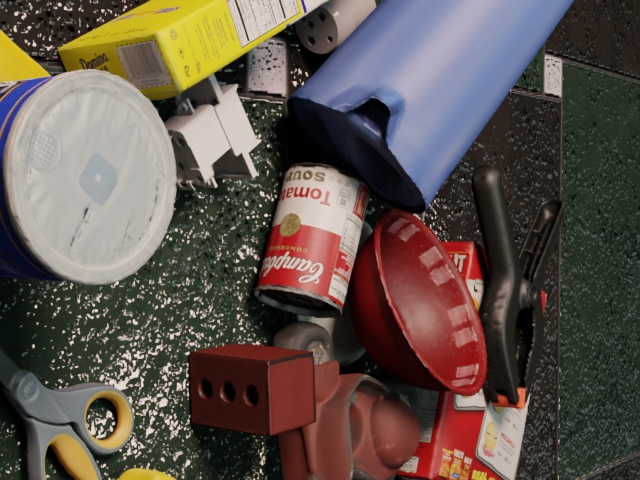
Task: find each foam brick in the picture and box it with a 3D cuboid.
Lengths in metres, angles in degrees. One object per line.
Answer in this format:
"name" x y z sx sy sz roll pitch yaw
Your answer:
"foam brick" -0.048 0.103 0.749 0.051 0.078 0.053 -6 94 -51

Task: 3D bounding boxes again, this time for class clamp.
"clamp" 0.180 0.044 0.960 0.164 0.036 0.210 3 87 -54

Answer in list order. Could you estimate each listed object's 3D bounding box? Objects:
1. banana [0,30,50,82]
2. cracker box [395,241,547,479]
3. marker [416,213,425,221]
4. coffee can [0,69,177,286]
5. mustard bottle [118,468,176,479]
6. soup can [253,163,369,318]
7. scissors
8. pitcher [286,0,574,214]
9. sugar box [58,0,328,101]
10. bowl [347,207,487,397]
"banana" -0.200 -0.136 0.576 0.069 0.037 0.197 -51 129 -38
"cracker box" 0.132 0.126 0.988 0.164 0.072 0.213 31 66 -50
"marker" 0.082 -0.007 0.960 0.020 0.020 0.121 29 69 -49
"coffee can" -0.159 -0.031 0.548 0.102 0.141 0.103 -2 92 -52
"mustard bottle" -0.079 0.234 0.727 0.191 0.058 0.096 46 52 -43
"soup can" -0.005 0.001 0.808 0.068 0.069 0.102 33 65 -48
"scissors" -0.162 0.082 0.636 0.096 0.016 0.202 -48 133 -46
"pitcher" 0.096 -0.147 0.831 0.242 0.149 0.145 -50 128 -10
"sugar box" -0.074 -0.144 0.694 0.176 0.094 0.048 -46 125 -42
"bowl" 0.070 0.058 0.854 0.162 0.055 0.162 41 33 -35
